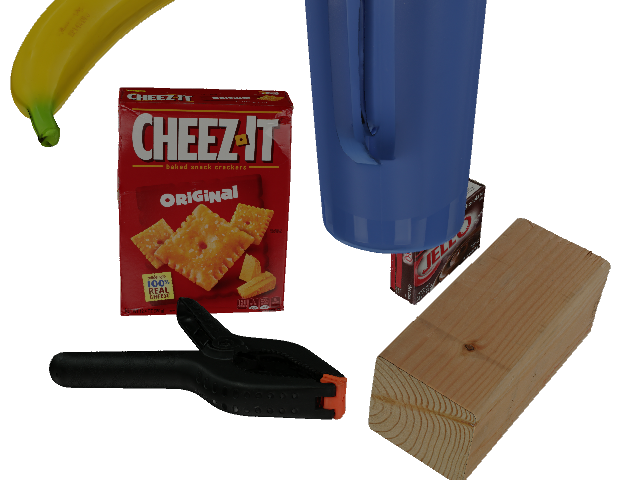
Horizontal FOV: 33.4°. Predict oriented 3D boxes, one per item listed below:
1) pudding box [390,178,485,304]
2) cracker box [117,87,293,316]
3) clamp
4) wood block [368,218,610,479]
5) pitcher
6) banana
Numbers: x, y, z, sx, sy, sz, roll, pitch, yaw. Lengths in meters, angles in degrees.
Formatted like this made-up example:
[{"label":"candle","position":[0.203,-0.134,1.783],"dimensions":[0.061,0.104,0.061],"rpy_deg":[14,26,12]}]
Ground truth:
[{"label":"pudding box","position":[0.118,-0.002,1.079],"dimensions":[0.039,0.090,0.113],"rpy_deg":[31,55,28]},{"label":"cracker box","position":[-0.113,-0.035,1.033],"dimensions":[0.164,0.214,0.072],"rpy_deg":[0,21,-10]},{"label":"clamp","position":[-0.071,0.089,0.800],"dimensions":[0.210,0.036,0.164],"rpy_deg":[9,19,21]},{"label":"wood block","position":[0.137,0.082,0.857],"dimensions":[0.091,0.090,0.205],"rpy_deg":[30,49,26]},{"label":"pitcher","position":[0.049,-0.114,0.755],"dimensions":[0.149,0.243,0.145],"rpy_deg":[-12,27,-22]},{"label":"banana","position":[-0.098,-0.122,0.562],"dimensions":[0.070,0.197,0.037],"rpy_deg":[30,-27,18]}]
